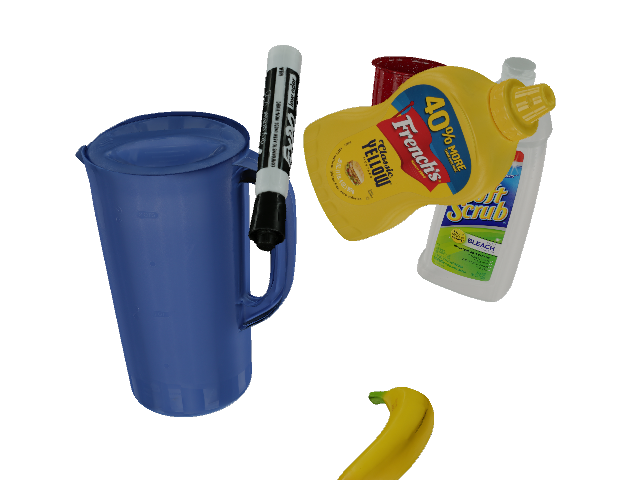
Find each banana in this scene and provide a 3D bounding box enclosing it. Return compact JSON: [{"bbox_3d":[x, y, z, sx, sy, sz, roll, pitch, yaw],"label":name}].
[{"bbox_3d":[0.057,0.166,0.881,0.070,0.037,0.197,-29,7,20],"label":"banana"}]

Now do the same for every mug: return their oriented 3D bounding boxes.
[{"bbox_3d":[0.110,-0.167,1.251,0.093,0.081,0.117,24,28,38],"label":"mug"}]

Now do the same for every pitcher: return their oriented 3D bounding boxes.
[{"bbox_3d":[-0.108,0.024,0.890,0.144,0.243,0.149,-14,30,-21],"label":"pitcher"}]

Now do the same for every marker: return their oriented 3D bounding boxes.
[{"bbox_3d":[-0.023,-0.049,0.560,0.020,0.121,0.020,3,-28,2],"label":"marker"}]

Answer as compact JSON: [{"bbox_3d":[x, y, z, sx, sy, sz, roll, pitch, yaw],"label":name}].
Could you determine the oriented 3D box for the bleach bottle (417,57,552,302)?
[{"bbox_3d":[0.164,-0.062,1.046,0.103,0.251,0.068,21,38,20],"label":"bleach bottle"}]

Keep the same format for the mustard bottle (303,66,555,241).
[{"bbox_3d":[0.079,-0.068,0.750,0.192,0.096,0.058,-20,0,40],"label":"mustard bottle"}]
